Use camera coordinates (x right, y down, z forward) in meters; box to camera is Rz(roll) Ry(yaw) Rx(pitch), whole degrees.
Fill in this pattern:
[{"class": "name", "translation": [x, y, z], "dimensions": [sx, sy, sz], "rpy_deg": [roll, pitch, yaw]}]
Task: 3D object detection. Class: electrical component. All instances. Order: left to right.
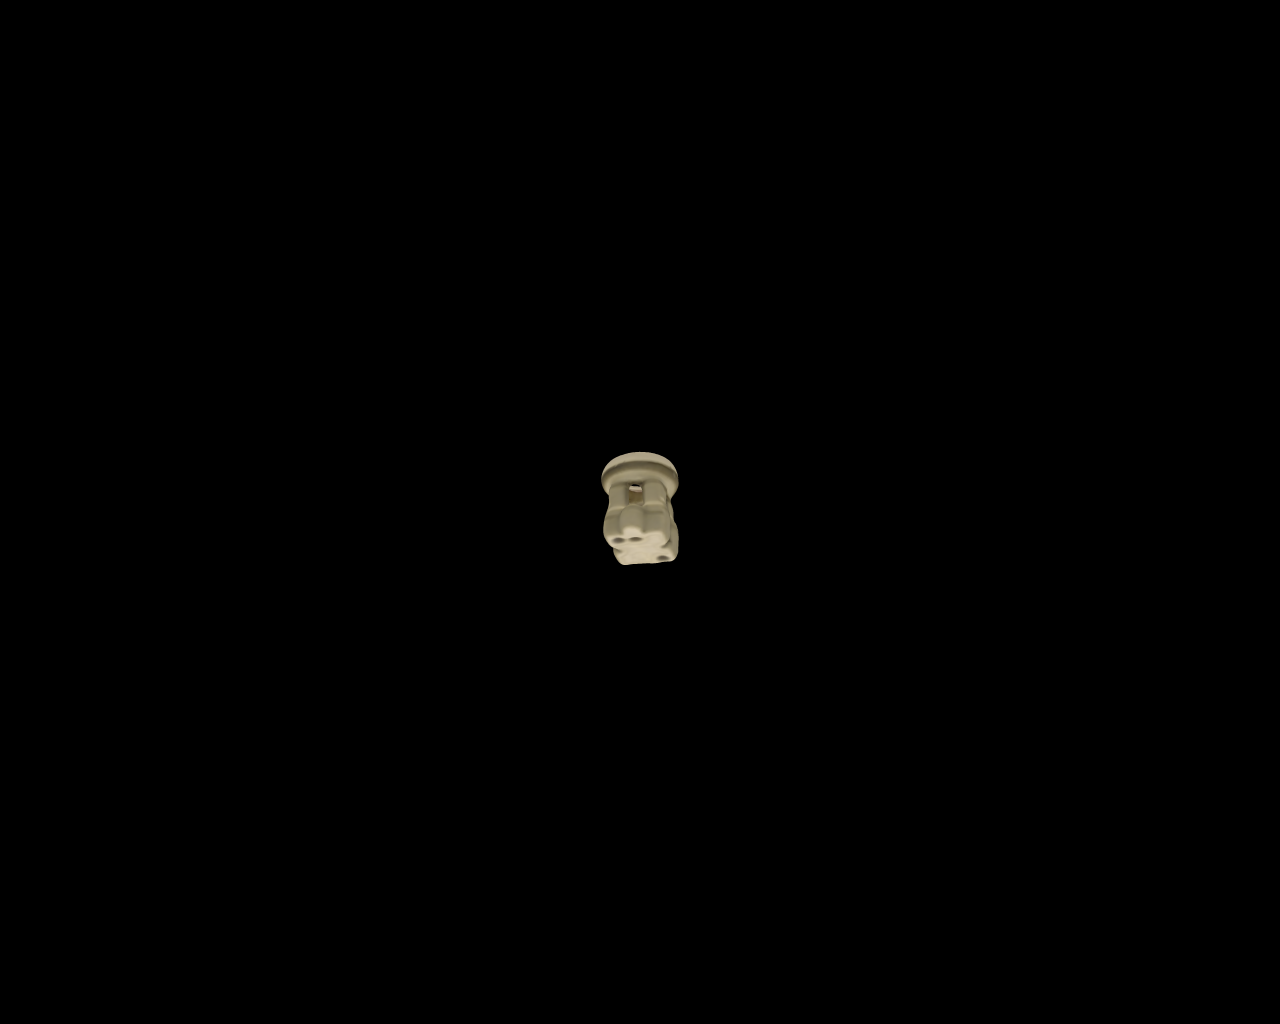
[{"class": "electrical component", "translation": [0.001, -0.003, 0.650], "dimensions": [0.048, 0.055, 0.066], "rpy_deg": [-5, -28, 10]}]
